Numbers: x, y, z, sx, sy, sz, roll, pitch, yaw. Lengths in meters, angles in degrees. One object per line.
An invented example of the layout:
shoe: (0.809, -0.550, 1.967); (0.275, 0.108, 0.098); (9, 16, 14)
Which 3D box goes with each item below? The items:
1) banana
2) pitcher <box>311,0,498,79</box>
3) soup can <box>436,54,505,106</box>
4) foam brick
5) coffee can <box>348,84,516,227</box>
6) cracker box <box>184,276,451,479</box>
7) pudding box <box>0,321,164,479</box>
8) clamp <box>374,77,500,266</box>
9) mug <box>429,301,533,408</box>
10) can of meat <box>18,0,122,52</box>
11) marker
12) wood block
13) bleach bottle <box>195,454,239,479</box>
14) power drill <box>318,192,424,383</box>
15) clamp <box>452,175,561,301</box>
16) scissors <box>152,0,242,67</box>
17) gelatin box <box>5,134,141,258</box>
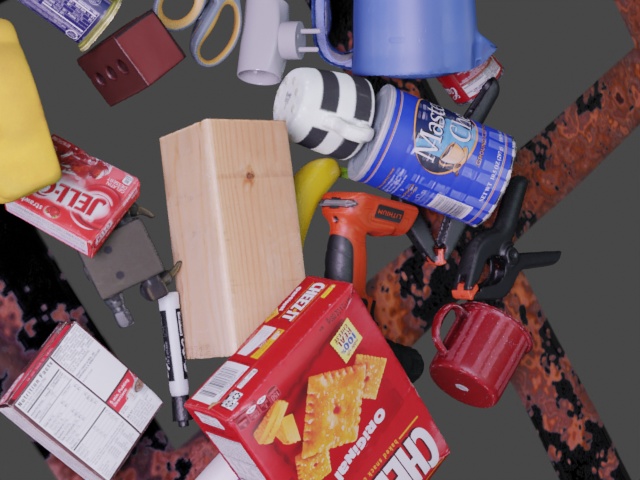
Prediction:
banana: (-0.018, -0.012, 1.054); (0.069, 0.037, 0.197); (39, 61, -26)
pitcher: (0.083, -0.285, 1.081); (0.149, 0.145, 0.243); (-11, 103, -33)
soup can: (0.152, -0.211, 1.201); (0.102, 0.069, 0.068); (49, 57, -21)
foam brick: (-0.167, -0.160, 0.938); (0.051, 0.078, 0.053); (-47, 109, -32)
coffee can: (0.112, -0.085, 1.081); (0.140, 0.103, 0.102); (21, 69, -11)
cracker box: (0.007, 0.164, 0.925); (0.164, 0.072, 0.213); (-46, 120, -26)
pudding box: (-0.198, 0.136, 0.889); (0.113, 0.039, 0.090); (46, 59, -21)
clamp: (0.111, -0.079, 1.154); (0.164, 0.036, 0.210); (3, 90, -13)
mug: (0.162, 0.118, 1.140); (0.117, 0.093, 0.081); (46, 61, -23)
can of meat: (-0.215, -0.221, 0.906); (0.083, 0.058, 0.102); (35, 29, -25)
marker: (-0.129, 0.107, 0.958); (0.020, 0.020, 0.121); (-4, 85, -38)
wood block: (-0.077, 0.000, 0.973); (0.090, 0.090, 0.206); (-3, 85, -37)
bleach bottle: (-0.069, 0.241, 0.958); (0.250, 0.068, 0.102); (-43, 111, -31)
power drill: (0.050, 0.052, 1.066); (0.184, 0.057, 0.187); (14, 81, -47)
clamp: (0.208, 0.005, 1.226); (0.171, 0.039, 0.120); (-32, 102, -37)
scissors: (-0.094, -0.266, 1.012); (0.096, 0.016, 0.202); (17, 92, -24)
gelatin box: (-0.206, -0.038, 0.889); (0.089, 0.030, 0.073); (28, 61, 8)
